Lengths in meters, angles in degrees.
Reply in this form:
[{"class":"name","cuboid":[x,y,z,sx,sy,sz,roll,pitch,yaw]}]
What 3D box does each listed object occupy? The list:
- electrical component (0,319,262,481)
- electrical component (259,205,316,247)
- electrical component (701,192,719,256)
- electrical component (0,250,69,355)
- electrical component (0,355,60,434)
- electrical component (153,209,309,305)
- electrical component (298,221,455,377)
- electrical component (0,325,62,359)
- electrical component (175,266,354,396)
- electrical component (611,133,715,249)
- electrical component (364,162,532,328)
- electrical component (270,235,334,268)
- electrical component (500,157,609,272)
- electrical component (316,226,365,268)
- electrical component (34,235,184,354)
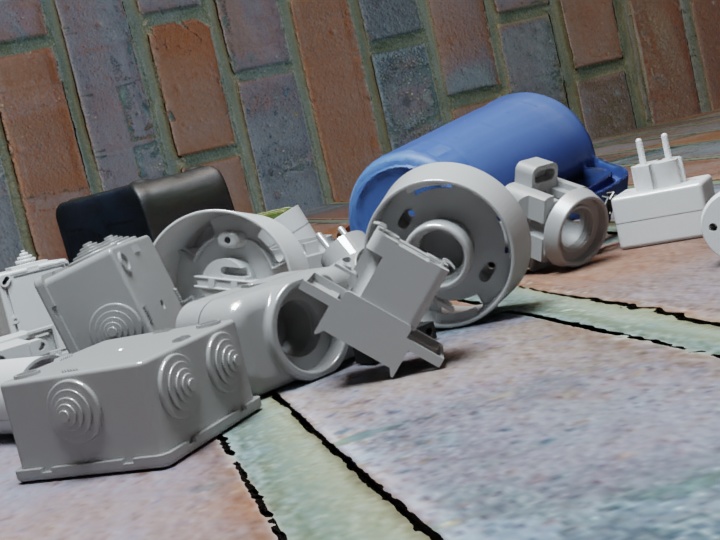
[{"class":"electrical component","cuboid":[-0.109,0.060,0.516,0.100,0.048,0.100,-10,7,25]},{"class":"electrical component","cuboid":[-0.114,-0.024,0.995,0.138,0.073,0.052,-30,5,15]},{"class":"electrical component","cuboid":[0.231,-0.031,0.643,0.045,0.045,0.055,-9,7,31]},{"class":"electrical component","cuboid":[-0.281,0.030,0.927,0.062,0.096,0.061,-16,7,-30]},{"class":"electrical component","cuboid":[-0.201,0.073,0.619,0.081,0.043,0.043,-8,8,40]},{"class":"electrical component","cuboid":[-0.086,0.008,0.718,0.099,0.099,0.064,-10,1,24]},{"class":"electrical component","cuboid":[0.013,0.013,0.552,0.081,0.063,0.042,29,7,-1]},{"class":"electrical component","cuboid":[-0.244,0.069,0.751,0.081,0.042,0.064,-18,9,-33]},{"class":"electrical component","cuboid":[-0.045,0.033,0.598,0.095,0.053,0.059,-19,8,-42]},{"class":"electrical component","cuboid":[0.221,-0.061,0.789,0.066,0.076,0.047,-10,8,28]},{"class":"electrical component","cuboid":[0.052,-0.015,0.647,0.099,0.099,0.064,-11,13,20]},{"class":"electrical component","cuboid":[-0.042,0.005,0.836,0.050,0.055,0.089,-15,6,-19]},{"class":"electrical component","cuboid":[0.138,-0.035,0.765,0.058,0.078,0.057,-17,28,-33]},{"class":"electrical component","cuboid":[0.000,0.000,0.724,0.077,0.079,0.044,-17,-33,-35]},{"class":"electrical component","cuboid":[-0.135,0.029,0.625,0.048,0.099,0.099,-25,5,6]}]
